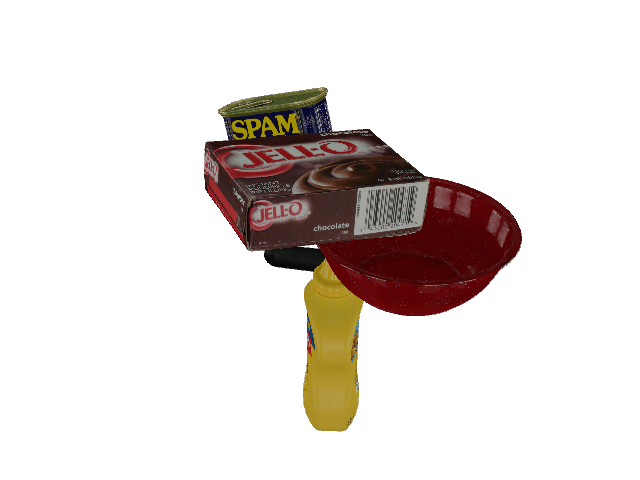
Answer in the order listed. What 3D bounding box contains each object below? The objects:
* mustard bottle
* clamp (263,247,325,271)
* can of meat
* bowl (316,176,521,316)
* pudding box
[{"bbox_3d":[0.012,0.091,1.048,0.058,0.192,0.096,3,38,2],"label":"mustard bottle"},{"bbox_3d":[0.049,0.027,1.235,0.210,0.036,0.164,30,37,22],"label":"clamp"},{"bbox_3d":[-0.036,-0.091,0.994,0.102,0.084,0.057,-4,19,25],"label":"can of meat"},{"bbox_3d":[0.070,0.010,0.822,0.162,0.055,0.162,2,32,-1],"label":"bowl"},{"bbox_3d":[-0.005,-0.033,0.638,0.113,0.039,0.090,-5,28,-21],"label":"pudding box"}]
